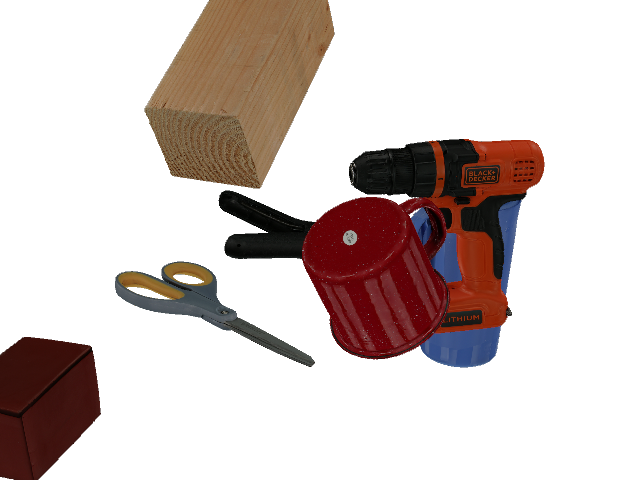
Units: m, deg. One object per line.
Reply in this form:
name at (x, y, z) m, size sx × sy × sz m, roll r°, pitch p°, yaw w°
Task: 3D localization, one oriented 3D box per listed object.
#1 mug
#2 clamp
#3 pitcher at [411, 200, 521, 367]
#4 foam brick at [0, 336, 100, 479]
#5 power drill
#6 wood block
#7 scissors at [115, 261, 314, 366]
mug at (0.046, 0.016, 0.763) m, size 0.117 × 0.081 × 0.093 m, roll -41°, pitch 42°, yaw -15°
clamp at (-0.015, 0.003, 1.168) m, size 0.210 × 0.036 × 0.164 m, roll 16°, pitch 19°, yaw -6°
pitcher at (0.187, 0.047, 1.448) m, size 0.149 × 0.243 × 0.145 m, roll 4°, pitch 21°, yaw 5°
foam brick at (-0.180, 0.102, 0.658) m, size 0.053 × 0.051 × 0.078 m, roll 7°, pitch 28°, yaw 21°
power drill at (0.116, -0.005, 1.009) m, size 0.184 × 0.188 × 0.057 m, roll -4°, pitch 26°, yaw -9°
wood block at (-0.067, -0.156, 0.966) m, size 0.091 × 0.206 × 0.090 m, roll 9°, pitch -36°, yaw 20°
scissors at (-0.078, 0.056, 0.899) m, size 0.202 × 0.016 × 0.096 m, roll 16°, pitch 24°, yaw 20°
